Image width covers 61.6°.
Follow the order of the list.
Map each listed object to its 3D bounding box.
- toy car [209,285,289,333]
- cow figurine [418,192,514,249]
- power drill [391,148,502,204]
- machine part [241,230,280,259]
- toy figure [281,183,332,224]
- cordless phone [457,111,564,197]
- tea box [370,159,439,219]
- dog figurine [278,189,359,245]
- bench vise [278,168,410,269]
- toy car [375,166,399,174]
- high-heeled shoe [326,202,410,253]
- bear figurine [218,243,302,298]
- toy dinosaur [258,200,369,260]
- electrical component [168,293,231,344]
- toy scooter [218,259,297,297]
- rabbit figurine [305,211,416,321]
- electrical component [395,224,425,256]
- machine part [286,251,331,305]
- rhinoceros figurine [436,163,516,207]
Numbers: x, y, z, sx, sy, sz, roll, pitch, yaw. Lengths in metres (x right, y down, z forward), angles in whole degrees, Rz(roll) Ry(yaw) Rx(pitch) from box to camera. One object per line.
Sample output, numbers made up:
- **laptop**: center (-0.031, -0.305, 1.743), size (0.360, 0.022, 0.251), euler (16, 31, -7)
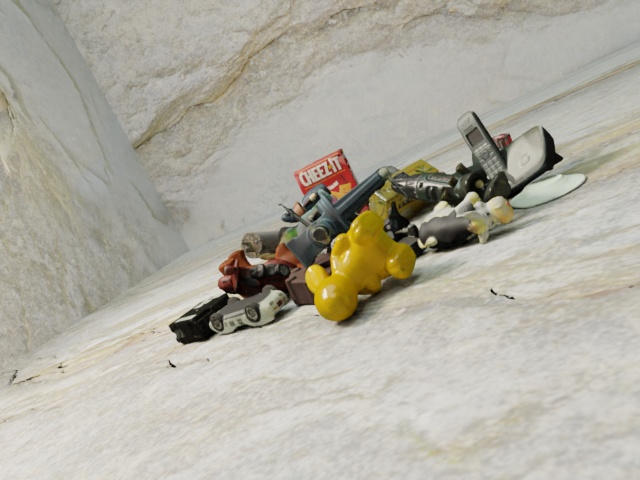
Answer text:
- **toy car**: center (-0.146, 0.142, 1.069), size (0.202, 0.056, 0.073), euler (-21, 17, 41)
- **cow figurine**: center (0.233, -0.026, 0.887), size (0.098, 0.068, 0.167), euler (-38, 10, -25)
- **power drill**: center (0.298, -0.142, 1.178), size (0.207, 0.085, 0.232), euler (-22, 23, -29)
- **machine part**: center (-0.154, 0.011, 1.584), size (0.079, 0.079, 0.243), euler (-22, -7, 28)
- **toy figure**: center (-0.039, -0.095, 1.482), size (0.154, 0.064, 0.058), euler (-40, 54, 1)
- **cordless phone**: center (0.351, -0.186, 1.018), size (0.089, 0.184, 0.146), euler (-27, -9, -34)
- **tea box**: center (0.204, -0.110, 1.296), size (0.170, 0.098, 0.068), euler (-30, 47, -23)
- **dog figurine**: center (-0.003, -0.004, 1.343), size (0.219, 0.192, 0.108), euler (-55, -16, 10)
- **bench vise**: center (0.042, -0.054, 1.031), size (0.240, 0.129, 0.223), euler (-42, -11, 4)
- **toy car**: center (0.215, -0.183, 1.713), size (0.109, 0.102, 0.162), euler (-33, 13, -38)
- **high-heeled shoe**: center (0.095, 0.018, 1.127), size (0.248, 0.086, 0.145), euler (-42, 30, 36)
- **bear figurine**: center (-0.114, 0.055, 1.245), size (0.196, 0.132, 0.120), euler (-31, 9, 16)
- **toy dinosaur**: center (0.040, -0.057, 1.494), size (0.471, 0.105, 0.198), euler (-27, 8, 1)
- **electrical component**: center (-0.248, 0.171, 1.188), size (0.115, 0.058, 0.134), euler (-15, 14, 45)
- **toy scooter**: center (-0.133, 0.075, 1.120), size (0.184, 0.075, 0.135), euler (-7, -21, 5)
- **rabbit figurine**: center (0.041, 0.056, 0.854), size (0.162, 0.121, 0.173), euler (-20, 30, 52)
- **electrical component**: center (0.145, 0.013, 0.979), size (0.102, 0.045, 0.078), euler (-33, 9, -10)
- **machine part**: center (0.021, 0.062, 1.036), size (0.179, 0.056, 0.179), euler (-25, 10, 4)
- **rhinoceros figurine**: center (0.279, -0.080, 0.964), size (0.073, 0.112, 0.190), euler (-60, -1, -7)
